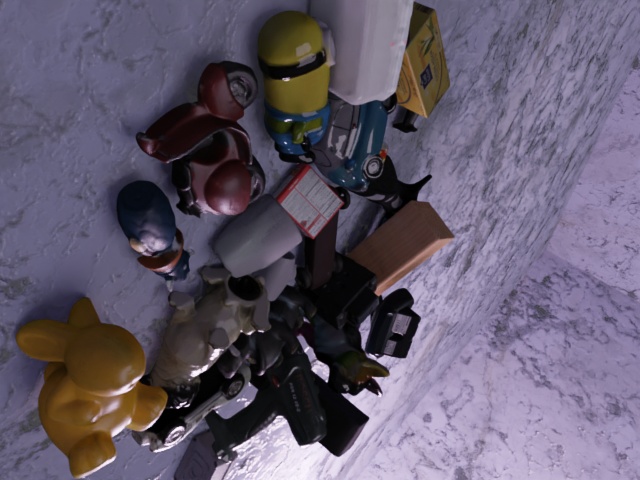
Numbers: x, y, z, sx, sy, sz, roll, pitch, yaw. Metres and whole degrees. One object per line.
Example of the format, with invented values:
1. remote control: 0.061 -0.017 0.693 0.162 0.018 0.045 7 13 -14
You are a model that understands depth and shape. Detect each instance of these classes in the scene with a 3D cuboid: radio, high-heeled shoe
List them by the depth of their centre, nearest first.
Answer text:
1. high-heeled shoe: 0.096 -0.082 0.972 0.248 0.086 0.145 -2 155 -38
2. radio: -0.021 0.295 1.006 0.073 0.230 0.131 -54 158 -1

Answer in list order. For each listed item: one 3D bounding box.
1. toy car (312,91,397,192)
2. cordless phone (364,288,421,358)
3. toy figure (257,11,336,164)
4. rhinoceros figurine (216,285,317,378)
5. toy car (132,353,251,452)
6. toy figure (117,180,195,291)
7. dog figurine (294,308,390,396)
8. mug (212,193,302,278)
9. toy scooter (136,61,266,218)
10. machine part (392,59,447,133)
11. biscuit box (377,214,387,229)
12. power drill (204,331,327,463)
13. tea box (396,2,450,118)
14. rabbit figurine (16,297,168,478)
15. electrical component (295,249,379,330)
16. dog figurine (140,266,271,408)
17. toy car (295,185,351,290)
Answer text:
1. toy car: 0.031 -0.148 0.724 0.103 0.109 0.161 0 113 -39
2. cordless phone: 0.141 0.144 1.121 0.184 0.089 0.146 -91 -167 -62
3. toy figure: -0.029 -0.170 0.623 0.089 0.082 0.180 -35 149 -37
4. rhinoceros figurine: -0.088 0.145 0.859 0.190 0.112 0.073 -50 -175 -38
5. toy car: -0.195 0.243 0.827 0.202 0.074 0.056 -32 145 -38
6. toy figure: -0.179 -0.003 0.594 0.064 0.058 0.154 -36 153 -21
7. dog figurine: 0.055 0.191 1.021 0.191 0.219 0.108 -33 149 -36
8. mug: -0.089 0.004 0.735 0.107 0.081 0.109 -35 154 -12
9. toy scooter: -0.125 -0.089 0.565 0.135 0.075 0.183 -34 144 -35
10. machine part: 0.170 -0.247 0.908 0.084 0.039 0.138 -12 129 -61
11. biscuit box: 0.140 0.014 1.132 0.063 0.059 0.202 0 121 -59
12. power drill: -0.105 0.262 0.918 0.207 0.232 0.086 -27 165 -10
13. tea box: 0.116 -0.253 0.745 0.068 0.098 0.169 -55 152 -2
14. rabbit figurine: -0.229 0.135 0.559 0.122 0.162 0.173 -26 164 -41
15. electrical component: 0.039 0.092 0.973 0.115 0.134 0.058 -47 153 -20
16. dog figurine: -0.161 0.141 0.765 0.172 0.121 0.190 -18 150 -46
17. toy car: -0.002 -0.003 0.887 0.089 0.053 0.201 -28 139 -33
